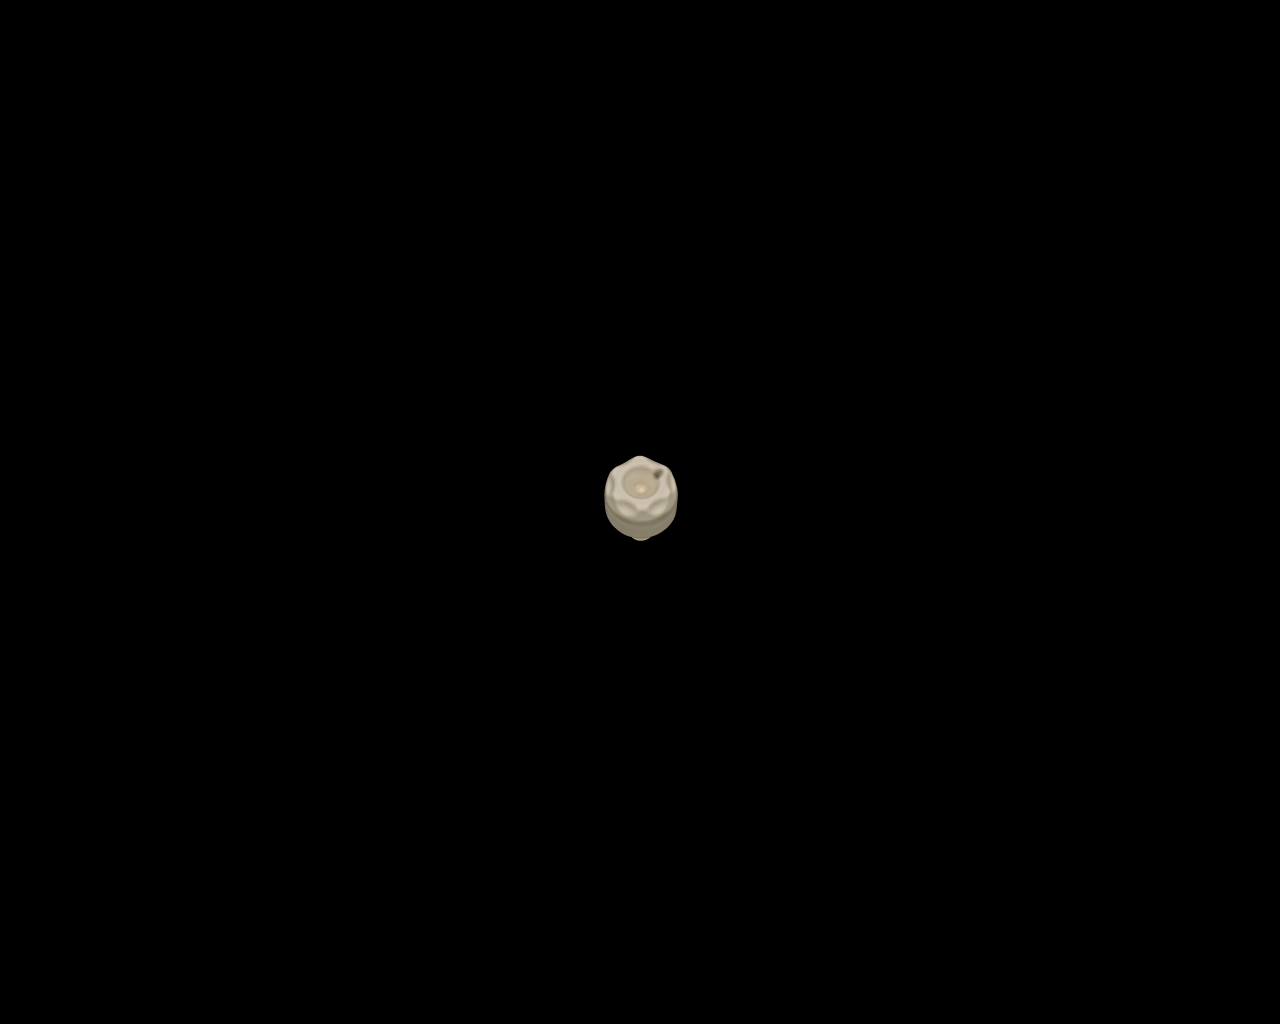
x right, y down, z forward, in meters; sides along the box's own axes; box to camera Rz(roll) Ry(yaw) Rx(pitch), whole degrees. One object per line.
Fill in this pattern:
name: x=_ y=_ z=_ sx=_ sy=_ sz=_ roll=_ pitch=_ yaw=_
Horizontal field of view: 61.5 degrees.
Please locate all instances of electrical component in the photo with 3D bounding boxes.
electrical component: x=0.001 y=-0.003 z=0.650 sx=0.043 sy=0.043 sz=0.062 roll=0 pitch=-30 yaw=0
